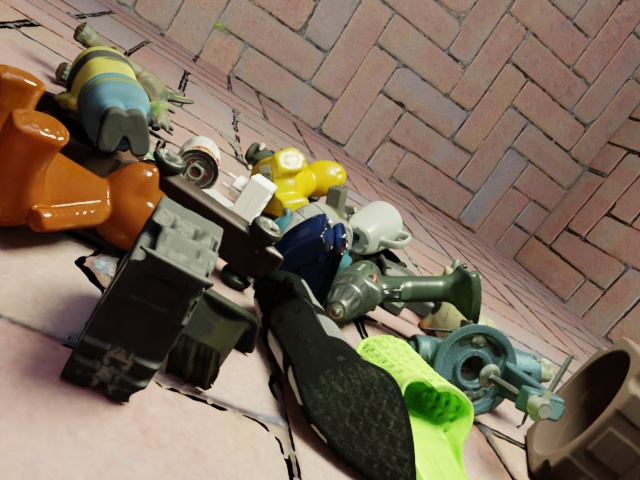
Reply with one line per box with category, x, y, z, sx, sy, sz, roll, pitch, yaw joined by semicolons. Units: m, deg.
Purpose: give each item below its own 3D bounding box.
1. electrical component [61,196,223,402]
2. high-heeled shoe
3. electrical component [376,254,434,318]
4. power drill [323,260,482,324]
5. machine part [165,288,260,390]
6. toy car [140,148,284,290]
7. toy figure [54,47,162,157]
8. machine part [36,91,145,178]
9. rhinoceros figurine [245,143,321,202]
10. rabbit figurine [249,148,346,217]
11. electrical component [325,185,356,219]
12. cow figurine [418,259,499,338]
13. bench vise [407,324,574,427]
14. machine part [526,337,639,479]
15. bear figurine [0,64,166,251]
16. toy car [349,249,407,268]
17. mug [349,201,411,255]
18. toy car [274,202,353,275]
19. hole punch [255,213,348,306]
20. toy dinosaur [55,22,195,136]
electrical component;-0.125;0.035;0.402;0.058;0.115;0.134;33;16;-18
high-heeled shoe;0.005;0.135;0.533;0.249;0.086;0.145;62;-16;15
electrical component;0.133;0.084;0.900;0.119;0.074;0.048;25;17;-18
power drill;0.113;0.077;0.745;0.207;0.086;0.232;-5;6;5
machine part;-0.095;0.081;0.478;0.084;0.039;0.139;40;13;-3
toy car;-0.132;-0.024;0.622;0.202;0.089;0.053;33;18;0
toy figure;-0.232;-0.156;0.602;0.082;0.089;0.180;32;8;-42
machine part;-0.299;-0.119;0.628;0.179;0.056;0.179;32;13;-9
rhinoceros figurine;-0.079;-0.144;1.183;0.190;0.073;0.112;35;25;-6
rabbit figurine;-0.036;-0.097;0.978;0.173;0.121;0.162;-18;2;-32
electrical component;0.035;-0.054;0.935;0.045;0.078;0.102;15;8;13
cow figurine;0.233;0.119;0.906;0.085;0.127;0.195;30;17;-29
bench vise;0.234;0.179;0.691;0.223;0.128;0.241;23;-1;-13
machine part;0.363;0.232;0.682;0.087;0.201;0.201;40;15;11
bear figurine;-0.205;-0.053;0.491;0.195;0.132;0.120;11;31;-44
toy car;0.099;0.038;1.012;0.201;0.056;0.074;12;33;-54
mug;0.093;-0.009;0.911;0.110;0.080;0.107;30;32;22
toy car;-0.002;-0.002;0.824;0.161;0.103;0.109;15;25;-48
hole punch;-0.022;0.021;0.691;0.092;0.115;0.142;25;15;-5
toy dinosaur;-0.343;-0.269;0.932;0.198;0.105;0.472;31;7;-48
